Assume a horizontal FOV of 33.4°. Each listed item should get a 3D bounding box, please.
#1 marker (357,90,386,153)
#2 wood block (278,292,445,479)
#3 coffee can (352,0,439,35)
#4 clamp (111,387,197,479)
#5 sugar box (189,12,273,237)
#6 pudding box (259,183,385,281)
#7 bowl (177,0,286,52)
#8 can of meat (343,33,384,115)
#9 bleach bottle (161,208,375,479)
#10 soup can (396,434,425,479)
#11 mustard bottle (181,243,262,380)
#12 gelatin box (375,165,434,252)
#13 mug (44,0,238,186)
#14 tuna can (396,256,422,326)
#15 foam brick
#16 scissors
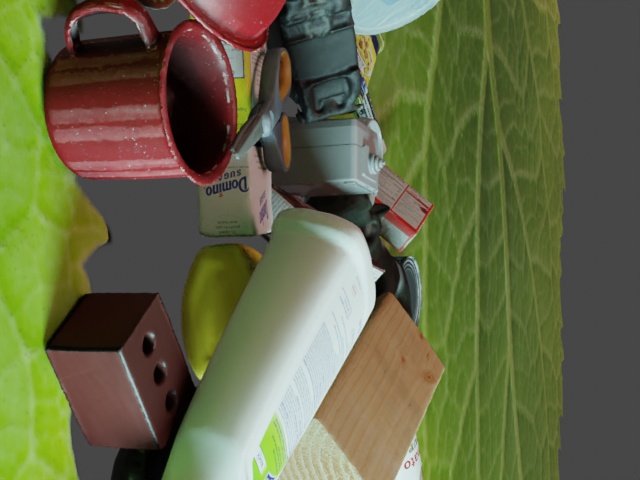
[{"bbox_3d":[0.045,-0.136,1.088,0.020,0.020,0.121,-71,151,-41],"label":"marker"},{"bbox_3d":[0.021,0.138,0.873,0.090,0.091,0.205,55,30,-9],"label":"wood block"},{"bbox_3d":[0.037,-0.258,0.890,0.140,0.103,0.102,68,16,18],"label":"coffee can"},{"bbox_3d":[-0.102,0.194,0.660,0.164,0.036,0.210,63,32,-47],"label":"clamp"},{"bbox_3d":[-0.062,-0.091,0.752,0.093,0.048,0.176,-18,108,-84],"label":"sugar box"},{"bbox_3d":[-0.006,0.001,0.850,0.039,0.090,0.113,-53,156,6],"label":"pudding box"},{"bbox_3d":[-0.059,-0.193,0.624,0.162,0.055,0.162,48,25,-30],"label":"bowl"},{"bbox_3d":[0.014,-0.174,0.958,0.102,0.058,0.084,63,35,-47],"label":"can of meat"},{"bbox_3d":[-0.043,0.103,0.649,0.250,0.068,0.102,-61,152,-34],"label":"bleach bottle"},{"bbox_3d":[0.069,0.234,1.061,0.068,0.069,0.102,-50,134,-59],"label":"soup can"},{"bbox_3d":[-0.037,0.064,0.808,0.191,0.058,0.096,25,61,-66],"label":"mustard bottle"},{"bbox_3d":[0.071,-0.034,1.079,0.030,0.073,0.089,-52,179,28],"label":"gelatin box"},{"bbox_3d":[-0.106,-0.085,0.605,0.093,0.082,0.117,-71,151,-42],"label":"mug"},{"bbox_3d":[0.083,0.060,1.155,0.086,0.034,0.086,-1,90,-69],"label":"tuna can"},{"bbox_3d":[-0.114,0.076,0.617,0.053,0.051,0.078,-64,146,-49],"label":"foam brick"},{"bbox_3d":[-0.036,-0.063,0.697,0.201,0.016,0.096,-80,167,-58],"label":"scissors"}]
